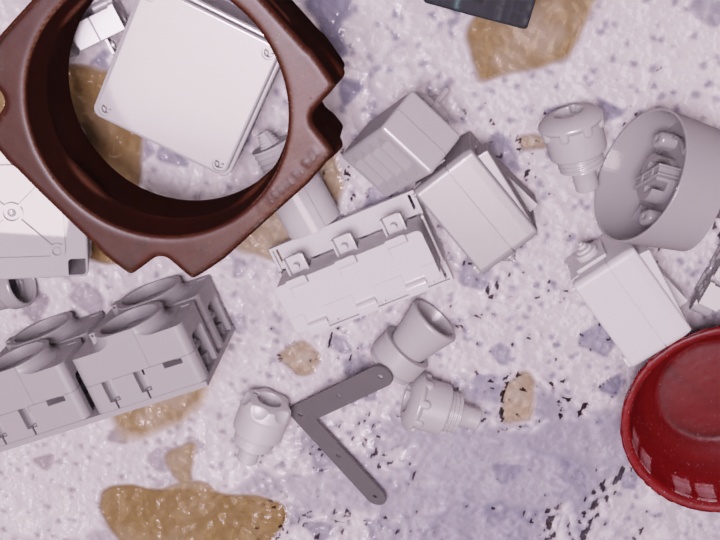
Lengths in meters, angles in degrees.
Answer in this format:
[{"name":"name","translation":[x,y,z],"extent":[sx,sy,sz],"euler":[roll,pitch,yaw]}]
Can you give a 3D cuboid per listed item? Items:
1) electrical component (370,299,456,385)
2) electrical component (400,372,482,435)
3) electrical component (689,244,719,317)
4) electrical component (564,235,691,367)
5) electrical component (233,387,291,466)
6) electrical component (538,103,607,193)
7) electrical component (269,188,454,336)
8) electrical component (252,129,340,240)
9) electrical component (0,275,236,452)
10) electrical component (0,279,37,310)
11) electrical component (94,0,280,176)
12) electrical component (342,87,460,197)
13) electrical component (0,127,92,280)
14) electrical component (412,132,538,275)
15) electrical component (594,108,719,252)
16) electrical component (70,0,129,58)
[{"name":"electrical component","translation":[0.041,0.057,0.845],"extent":[0.045,0.045,0.055],"euler":[39,110,-10]},{"name":"electrical component","translation":[0.066,0.112,0.865],"extent":[0.062,0.048,0.048],"euler":[17,111,-9]},{"name":"electrical component","translation":[0.289,0.013,0.807],"extent":[0.055,0.048,0.066],"euler":[25,111,4]},{"name":"electrical component","translation":[0.199,0.011,0.805],"extent":[0.061,0.061,0.096],"euler":[-34,104,16]},{"name":"electrical component","translation":[-0.084,0.132,0.885],"extent":[0.043,0.043,0.062],"euler":[21,112,-3]},{"name":"electrical component","translation":[0.159,-0.087,0.782],"extent":[0.048,0.048,0.062],"euler":[-15,115,10]},{"name":"electrical component","translation":[0.000,0.000,0.817],"extent":[0.121,0.063,0.078],"euler":[-22,107,12]},{"name":"electrical component","translation":[-0.053,-0.068,0.807],"extent":[0.043,0.043,0.081],"euler":[-25,106,14]},{"name":"electrical component","translation":[-0.203,0.068,0.838],"extent":[0.186,0.105,0.060],"euler":[-18,108,11]},{"name":"electrical component","translation":[-0.290,0.015,0.862],"extent":[0.046,0.040,0.040],"euler":[-14,109,17]},{"name":"electrical component","translation":[-0.120,-0.142,0.778],"extent":[0.109,0.056,0.108],"euler":[26,111,-5]},{"name":"electrical component","translation":[0.039,-0.102,0.775],"extent":[0.047,0.083,0.075],"euler":[42,70,-10]},{"name":"electrical component","translation":[-0.261,-0.051,0.810],"extent":[0.109,0.056,0.108],"euler":[-2,111,-12]},{"name":"electrical component","translation":[0.092,-0.047,0.792],"extent":[0.061,0.061,0.096],"euler":[-37,103,17]},{"name":"electrical component","translation":[0.215,-0.062,0.759],"extent":[0.064,0.099,0.099],"euler":[14,111,-7]},{"name":"electrical component","translation":[-0.202,-0.183,0.776],"extent":[0.055,0.048,0.066],"euler":[-24,107,5]}]
